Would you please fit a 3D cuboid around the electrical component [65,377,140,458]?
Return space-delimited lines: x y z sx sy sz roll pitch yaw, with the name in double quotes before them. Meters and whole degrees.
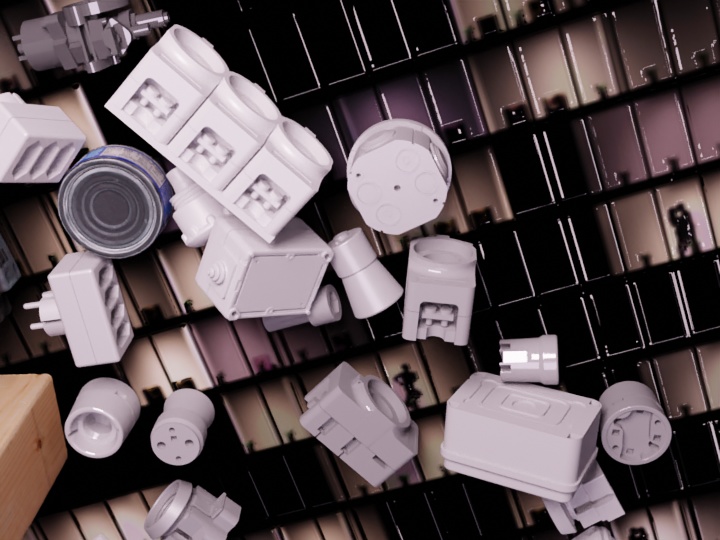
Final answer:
"electrical component" -0.220 0.127 0.916 0.055 0.047 0.055 2 113 4

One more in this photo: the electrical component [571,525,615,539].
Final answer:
"electrical component" 0.188 0.293 0.924 0.109 0.108 0.056 -39 108 18

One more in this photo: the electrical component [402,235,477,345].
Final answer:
"electrical component" 0.061 0.011 0.822 0.050 0.089 0.055 6 114 2

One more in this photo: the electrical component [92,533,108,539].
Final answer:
"electrical component" -0.223 0.352 1.006 0.105 0.060 0.186 -36 106 17

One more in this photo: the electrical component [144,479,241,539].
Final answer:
"electrical component" -0.152 0.222 0.947 0.057 0.058 0.078 39 110 -15

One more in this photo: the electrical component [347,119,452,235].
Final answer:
"electrical component" 0.029 -0.070 0.811 0.080 0.051 0.080 2 113 4

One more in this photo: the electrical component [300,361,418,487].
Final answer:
"electrical component" 0.003 0.126 0.897 0.089 0.050 0.056 42 110 -13

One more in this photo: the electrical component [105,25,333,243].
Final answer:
"electrical component" -0.097 -0.103 0.785 0.150 0.089 0.061 40 110 -12

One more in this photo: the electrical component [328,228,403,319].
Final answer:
"electrical component" 0.000 0.000 0.849 0.044 0.044 0.065 -27 104 15

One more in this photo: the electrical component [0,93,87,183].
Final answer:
"electrical component" -0.262 -0.108 0.814 0.076 0.066 0.047 45 112 17

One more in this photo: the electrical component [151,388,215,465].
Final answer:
"electrical component" -0.150 0.132 0.909 0.045 0.055 0.045 2 113 4

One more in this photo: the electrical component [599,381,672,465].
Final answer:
"electrical component" 0.223 0.123 0.881 0.055 0.047 0.055 2 113 4

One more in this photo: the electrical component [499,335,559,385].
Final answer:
"electrical component" 0.137 0.073 0.871 0.046 0.040 0.040 -2 113 10

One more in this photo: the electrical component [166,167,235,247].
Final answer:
"electrical component" -0.127 -0.052 0.836 0.048 0.048 0.062 -32 90 16

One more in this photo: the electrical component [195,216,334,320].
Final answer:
"electrical component" -0.081 -0.005 0.822 0.096 0.061 0.061 -2 125 -41

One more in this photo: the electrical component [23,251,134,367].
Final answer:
"electrical component" -0.236 0.033 0.877 0.076 0.047 0.083 -8 112 8

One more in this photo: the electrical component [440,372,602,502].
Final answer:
"electrical component" 0.129 0.132 0.860 0.113 0.078 0.057 12 113 23

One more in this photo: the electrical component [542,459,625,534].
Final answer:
"electrical component" 0.187 0.194 0.916 0.055 0.048 0.066 -29 109 7
